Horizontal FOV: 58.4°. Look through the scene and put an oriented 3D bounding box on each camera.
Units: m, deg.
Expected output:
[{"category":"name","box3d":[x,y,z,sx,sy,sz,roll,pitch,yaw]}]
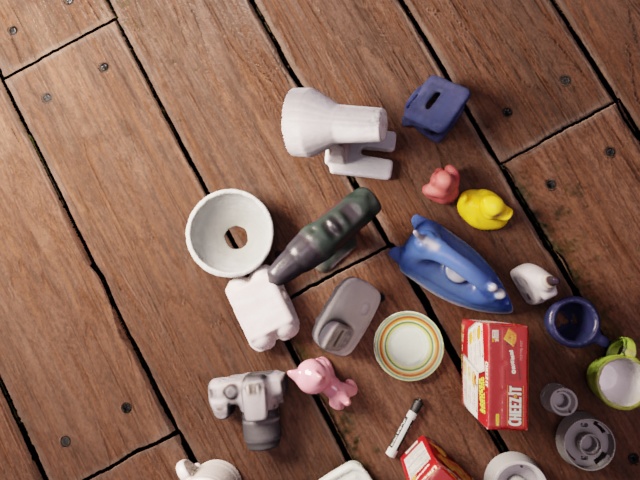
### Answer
[{"category":"camera","box3d":[-0.127,0.315,1.049,0.143,0.101,0.137,-7,84,2]}]

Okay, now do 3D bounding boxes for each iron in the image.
[{"category":"iron","box3d":[0.258,0.056,1.039,0.258,0.141,0.119,34,87,5]}]

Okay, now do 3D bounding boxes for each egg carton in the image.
[{"category":"egg carton","box3d":[-0.106,0.128,1.083,0.107,0.069,0.150,-27,84,0]}]

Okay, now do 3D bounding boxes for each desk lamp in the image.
[{"category":"desk lamp","box3d":[0.041,-0.193,1.037,0.203,0.213,0.118,7,84,3]}]

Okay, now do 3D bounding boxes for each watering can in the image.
[{"category":"watering can","box3d":[-0.193,0.462,0.989,0.173,0.194,0.101,32,86,5]}]

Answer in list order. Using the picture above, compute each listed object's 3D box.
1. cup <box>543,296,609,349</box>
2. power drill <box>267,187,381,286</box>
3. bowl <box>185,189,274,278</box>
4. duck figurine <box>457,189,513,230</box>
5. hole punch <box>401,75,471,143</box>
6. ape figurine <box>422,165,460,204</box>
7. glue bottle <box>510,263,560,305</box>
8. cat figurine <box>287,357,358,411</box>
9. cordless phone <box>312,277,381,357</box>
[{"category":"cup","box3d":[0.460,0.155,1.044,0.117,0.095,0.092,33,86,5]},{"category":"power drill","box3d":[0.009,0.004,1.021,0.229,0.208,0.075,-42,84,-2]},{"category":"bowl","box3d":[-0.166,-0.010,1.097,0.167,0.075,0.167,0,84,2]},{"category":"duck figurine","box3d":[0.313,-0.062,1.077,0.104,0.086,0.077,25,86,5]},{"category":"hole punch","box3d":[0.220,-0.255,1.098,0.101,0.091,0.109,35,87,6]},{"category":"ape figurine","box3d":[0.233,-0.107,1.082,0.078,0.092,0.076,-22,84,0]},{"category":"glue bottle","box3d":[0.390,0.076,1.016,0.037,0.173,0.078,-28,83,0]},{"category":"cat figurine","box3d":[0.006,0.260,1.040,0.127,0.118,0.067,38,87,6]},{"category":"cordless phone","box3d":[0.046,0.136,1.017,0.094,0.185,0.148,27,86,5]}]
